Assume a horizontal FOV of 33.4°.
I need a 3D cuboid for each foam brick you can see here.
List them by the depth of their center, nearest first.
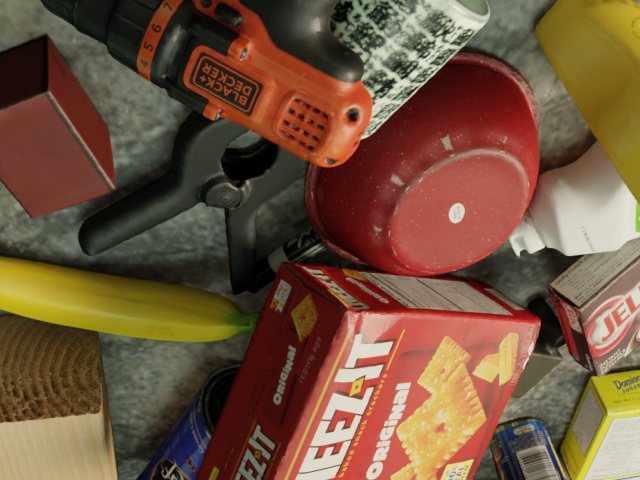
[{"bbox_3d":[-0.152,-0.060,0.579,0.051,0.053,0.078,-21,136,6],"label":"foam brick"}]

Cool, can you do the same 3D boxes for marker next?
[{"bbox_3d":[-0.005,0.001,0.709,0.121,0.020,0.020,-32,135,17],"label":"marker"}]

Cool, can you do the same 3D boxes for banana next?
[{"bbox_3d":[-0.134,0.037,0.681,0.197,0.037,0.070,8,158,-5],"label":"banana"}]

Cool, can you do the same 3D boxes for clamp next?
[{"bbox_3d":[-0.070,-0.035,0.640,0.120,0.039,0.172,6,131,-28],"label":"clamp"}]

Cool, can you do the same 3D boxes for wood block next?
[{"bbox_3d":[-0.193,0.151,0.760,0.090,0.090,0.206,-6,137,-10],"label":"wood block"}]

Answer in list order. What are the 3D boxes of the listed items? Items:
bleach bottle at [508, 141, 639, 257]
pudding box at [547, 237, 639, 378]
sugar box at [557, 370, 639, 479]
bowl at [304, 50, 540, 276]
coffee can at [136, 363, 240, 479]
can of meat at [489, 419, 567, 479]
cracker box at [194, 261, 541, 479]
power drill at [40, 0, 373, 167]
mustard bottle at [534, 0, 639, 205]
[{"bbox_3d":[0.234,-0.058,0.685,0.251,0.068,0.102,-25,136,14],"label":"bleach bottle"},{"bbox_3d":[0.221,0.033,0.763,0.113,0.039,0.090,-40,138,-10],"label":"pudding box"},{"bbox_3d":[0.268,0.183,0.957,0.093,0.048,0.176,-5,140,-12],"label":"sugar box"},{"bbox_3d":[0.074,-0.032,0.651,0.162,0.055,0.162,-13,132,-15],"label":"bowl"},{"bbox_3d":[-0.074,0.176,0.809,0.102,0.103,0.140,14,129,-28],"label":"coffee can"},{"bbox_3d":[0.189,0.217,0.940,0.057,0.084,0.102,-17,137,2],"label":"can of meat"},{"bbox_3d":[0.040,0.107,0.711,0.213,0.072,0.164,7,110,-47],"label":"cracker box"},{"bbox_3d":[-0.033,-0.147,0.488,0.184,0.057,0.188,29,120,3],"label":"power drill"},{"bbox_3d":[0.187,-0.056,0.576,0.096,0.191,0.058,20,127,-32],"label":"mustard bottle"}]
